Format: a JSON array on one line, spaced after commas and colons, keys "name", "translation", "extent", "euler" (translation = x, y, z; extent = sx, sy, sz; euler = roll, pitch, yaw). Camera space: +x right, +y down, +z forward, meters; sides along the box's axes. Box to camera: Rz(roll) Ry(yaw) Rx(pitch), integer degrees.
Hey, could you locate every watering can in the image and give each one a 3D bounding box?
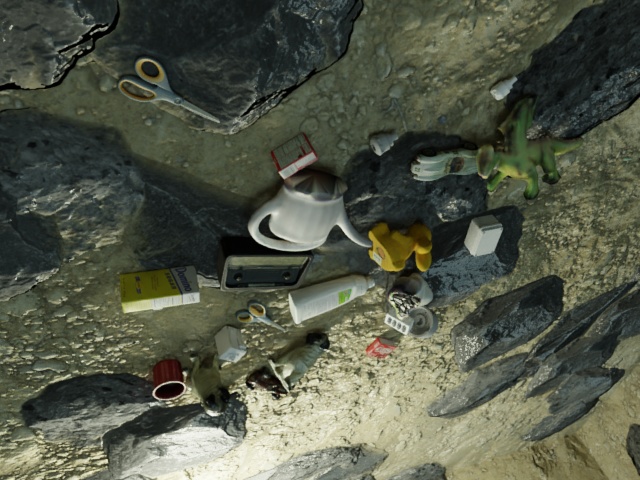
[{"name": "watering can", "translation": [0.004, -0.062, 1.230], "extent": [0.348, 0.106, 0.219], "euler": [1, 130, -26]}]

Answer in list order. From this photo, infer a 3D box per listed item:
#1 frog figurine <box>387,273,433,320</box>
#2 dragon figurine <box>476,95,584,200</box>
[{"name": "frog figurine", "translation": [0.286, 0.159, 1.600], "extent": [0.162, 0.123, 0.134], "euler": [-33, 143, -50]}, {"name": "dragon figurine", "translation": [0.535, -0.249, 1.302], "extent": [0.414, 0.124, 0.237], "euler": [-35, 131, -20]}]
